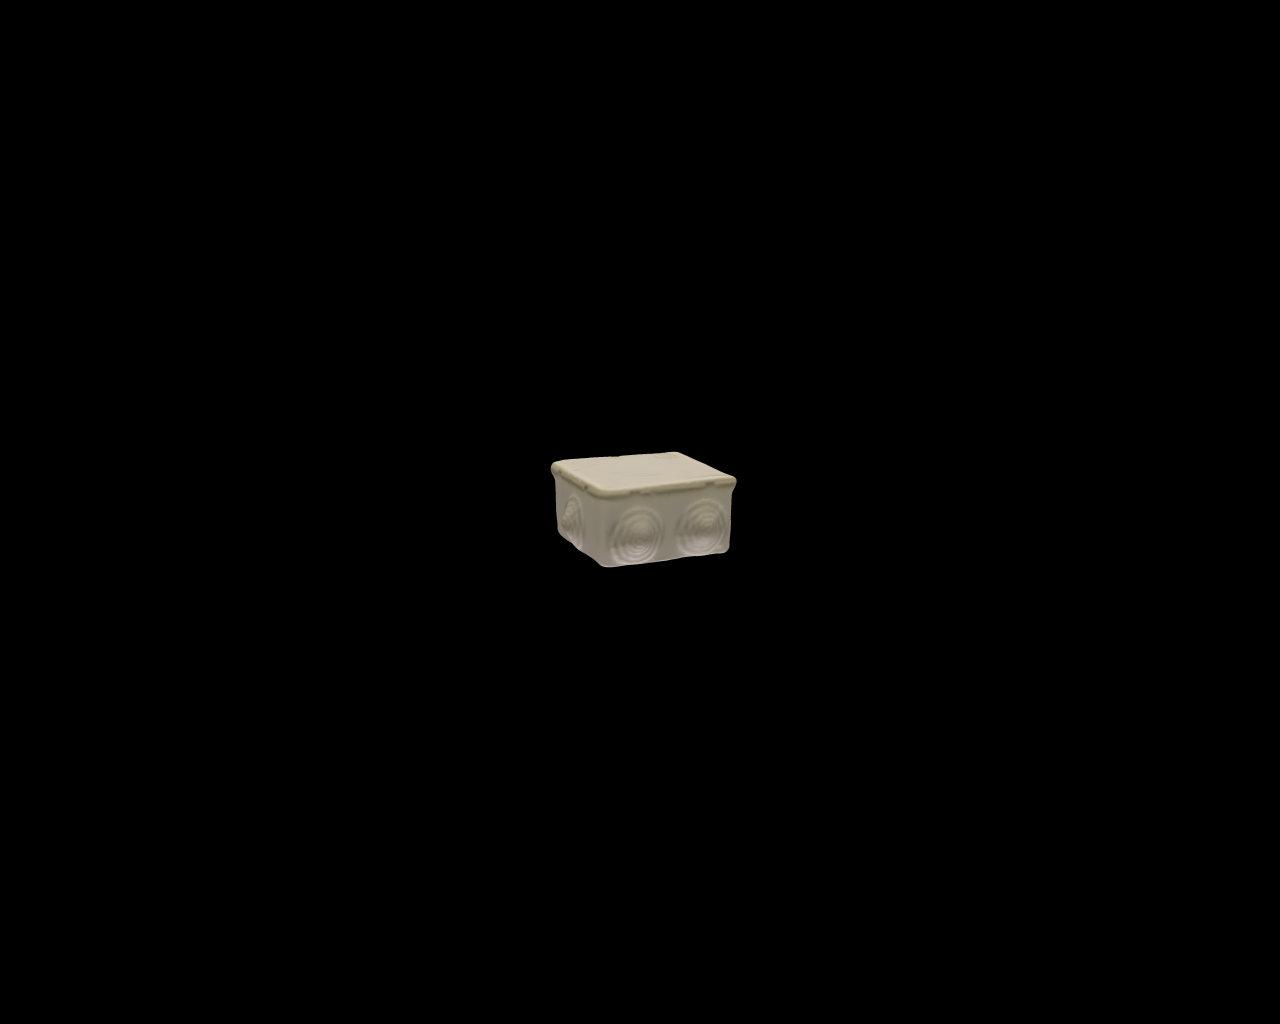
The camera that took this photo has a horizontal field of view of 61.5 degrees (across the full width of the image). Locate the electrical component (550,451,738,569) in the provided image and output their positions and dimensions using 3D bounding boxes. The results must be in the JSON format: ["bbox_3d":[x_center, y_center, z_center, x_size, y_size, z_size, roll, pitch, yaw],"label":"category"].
[{"bbox_3d":[0.001,-0.003,0.650,0.100,0.048,0.100,-6,16,-22],"label":"electrical component"}]
